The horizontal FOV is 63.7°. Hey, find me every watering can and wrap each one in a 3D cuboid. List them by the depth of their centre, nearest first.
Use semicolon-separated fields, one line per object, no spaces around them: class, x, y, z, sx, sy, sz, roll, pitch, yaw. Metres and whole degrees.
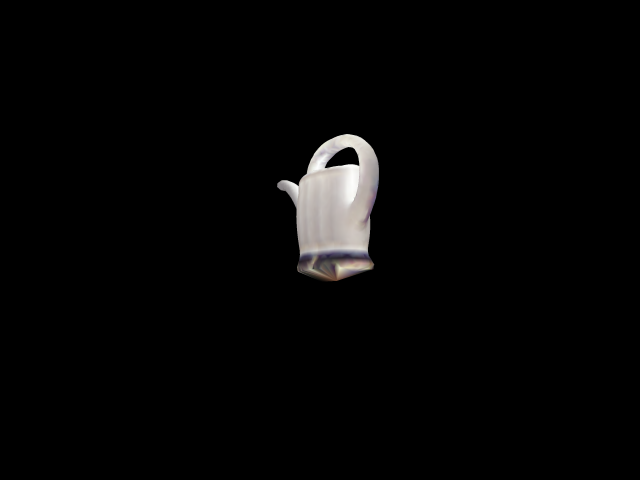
watering can;0.003;-0.043;0.850;0.104;0.226;0.345;5;-10;-24
